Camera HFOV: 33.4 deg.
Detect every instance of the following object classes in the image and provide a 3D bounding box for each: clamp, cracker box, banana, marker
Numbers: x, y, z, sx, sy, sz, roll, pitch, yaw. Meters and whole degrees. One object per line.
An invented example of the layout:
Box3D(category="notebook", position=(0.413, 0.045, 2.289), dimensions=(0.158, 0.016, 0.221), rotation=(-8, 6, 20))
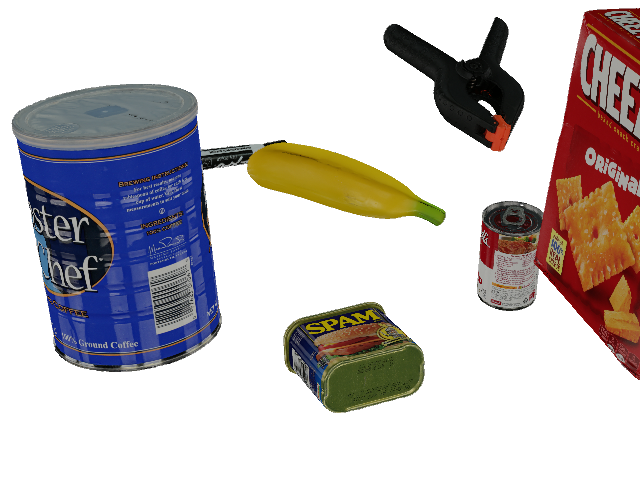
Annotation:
Box3D(category="clamp", position=(0.123, -0.146, 0.954), dimensions=(0.120, 0.039, 0.171), rotation=(-4, 44, -2))
Box3D(category="cracker box", position=(0.228, -0.034, 0.747), dimensions=(0.072, 0.214, 0.164), rotation=(-6, 33, -16))
Box3D(category="banana", position=(-0.002, -0.043, 0.788), dimensions=(0.198, 0.037, 0.069), rotation=(20, -15, 44))
Box3D(category="marker", position=(-0.082, -0.077, 0.978), dimensions=(0.121, 0.020, 0.020), rotation=(-9, 4, -24))

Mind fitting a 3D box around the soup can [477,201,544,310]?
Box3D(category="soup can", position=(0.208, 0.017, 1.167), dimensions=(0.068, 0.102, 0.068), rotation=(-1, 33, 0))

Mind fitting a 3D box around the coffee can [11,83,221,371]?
Box3D(category="coffee can", position=(-0.115, -0.010, 0.621), dimensions=(0.103, 0.140, 0.103), rotation=(-4, 24, 1))

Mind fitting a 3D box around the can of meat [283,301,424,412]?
Box3D(category="can of meat", position=(0.030, 0.103, 0.937), dimensions=(0.102, 0.057, 0.084), rotation=(-12, 26, -21))
